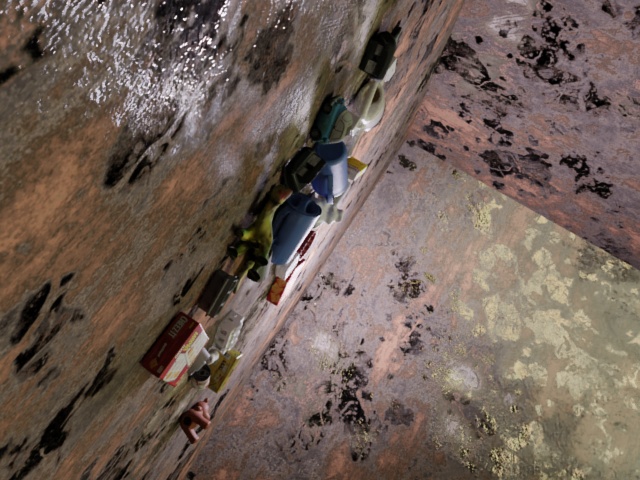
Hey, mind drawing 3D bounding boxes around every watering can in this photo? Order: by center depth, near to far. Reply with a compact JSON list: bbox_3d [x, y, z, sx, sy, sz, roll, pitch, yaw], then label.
[{"bbox_3d":[0.162,-0.445,1.854,0.224,0.104,0.348,22,90,-82],"label":"watering can"}]

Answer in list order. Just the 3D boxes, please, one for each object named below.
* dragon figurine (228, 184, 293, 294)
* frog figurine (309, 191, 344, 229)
[{"bbox_3d":[-0.169,-0.019,1.502,0.402,0.122,0.248,-54,-173,52],"label":"dragon figurine"},{"bbox_3d":[0.006,-0.102,2.031,0.136,0.160,0.124,-61,170,18],"label":"frog figurine"}]
